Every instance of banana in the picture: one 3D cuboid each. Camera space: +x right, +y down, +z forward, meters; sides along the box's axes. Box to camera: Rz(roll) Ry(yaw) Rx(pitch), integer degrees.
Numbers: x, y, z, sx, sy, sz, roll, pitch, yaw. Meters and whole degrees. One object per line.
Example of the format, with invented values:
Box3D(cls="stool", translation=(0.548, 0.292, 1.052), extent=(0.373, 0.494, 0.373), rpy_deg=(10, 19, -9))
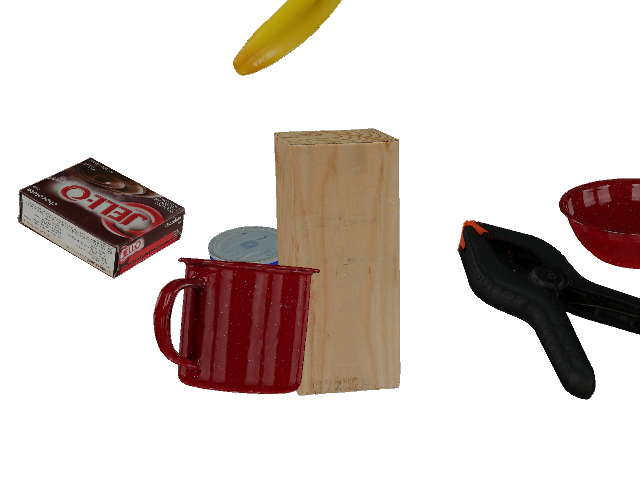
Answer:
Box3D(cls="banana", translation=(-0.012, -0.209, 0.925), extent=(0.070, 0.037, 0.197), rpy_deg=(-17, 34, 39))

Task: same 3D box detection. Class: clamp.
Box3D(cls="clamp", translation=(0.172, 0.038, 0.763), extent=(0.120, 0.039, 0.172), rpy_deg=(-10, 43, -33))

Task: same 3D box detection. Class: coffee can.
Box3D(cls="coffee can", translation=(-0.084, 0.066, 1.336), extent=(0.103, 0.140, 0.103), rpy_deg=(-2, 25, 1))

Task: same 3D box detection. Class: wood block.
Box3D(cls="wood block", translation=(0.014, 0.015, 0.894), extent=(0.090, 0.206, 0.091), rpy_deg=(-3, 13, -10))

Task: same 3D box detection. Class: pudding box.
Box3D(cls="pudding box", translation=(-0.188, -0.021, 0.916), extent=(0.114, 0.039, 0.089), rpy_deg=(26, 33, 21))

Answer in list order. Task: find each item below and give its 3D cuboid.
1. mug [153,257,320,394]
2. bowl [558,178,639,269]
Box3D(cls="mug", translation=(-0.058, 0.054, 0.690), extent=(0.093, 0.081, 0.117), rpy_deg=(3, -3, 43))
Box3D(cls="bowl", translation=(0.329, -0.013, 1.109), extent=(0.162, 0.055, 0.162), rpy_deg=(-3, 23, 1))
